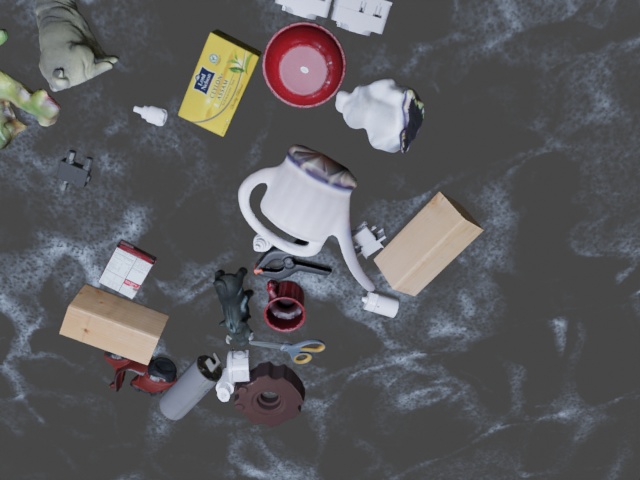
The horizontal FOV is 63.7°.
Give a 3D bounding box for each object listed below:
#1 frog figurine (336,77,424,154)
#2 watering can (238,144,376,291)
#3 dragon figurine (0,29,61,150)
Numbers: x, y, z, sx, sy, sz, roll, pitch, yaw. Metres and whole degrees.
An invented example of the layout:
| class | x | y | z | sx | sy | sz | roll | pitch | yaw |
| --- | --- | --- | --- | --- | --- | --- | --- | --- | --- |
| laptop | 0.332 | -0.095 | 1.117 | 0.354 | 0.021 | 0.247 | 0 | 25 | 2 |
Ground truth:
| class | x | y | z | sx | sy | sz | roll | pitch | yaw |
| --- | --- | --- | --- | --- | --- | --- | --- | --- | --- |
| frog figurine | 0.112 | -0.242 | 0.991 | 0.160 | 0.125 | 0.134 | 18 | 131 | 32 |
| watering can | 0.003 | -0.053 | 1.049 | 0.348 | 0.105 | 0.221 | 30 | 112 | 0 |
| dragon figurine | -0.680 | -0.270 | 0.973 | 0.410 | 0.125 | 0.237 | 0 | 124 | 10 |
